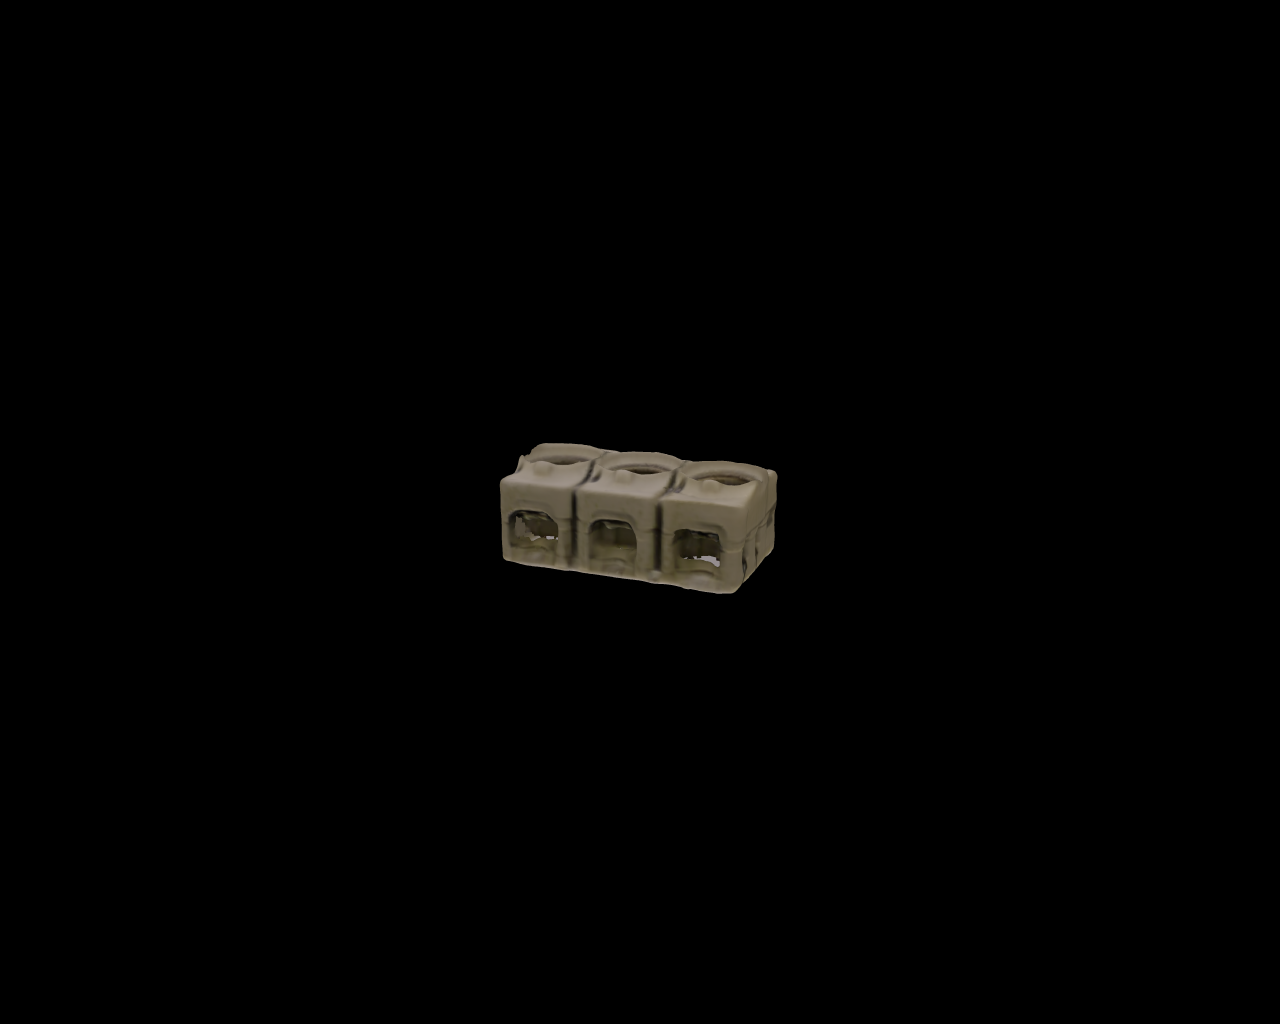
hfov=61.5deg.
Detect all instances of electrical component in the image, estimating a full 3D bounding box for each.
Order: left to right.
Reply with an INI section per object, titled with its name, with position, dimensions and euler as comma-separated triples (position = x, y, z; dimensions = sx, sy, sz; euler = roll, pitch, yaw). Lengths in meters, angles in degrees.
[electrical component]
position = 0.001, -0.003, 0.650
dimensions = 0.150, 0.061, 0.090
euler = 7, 20, 20
